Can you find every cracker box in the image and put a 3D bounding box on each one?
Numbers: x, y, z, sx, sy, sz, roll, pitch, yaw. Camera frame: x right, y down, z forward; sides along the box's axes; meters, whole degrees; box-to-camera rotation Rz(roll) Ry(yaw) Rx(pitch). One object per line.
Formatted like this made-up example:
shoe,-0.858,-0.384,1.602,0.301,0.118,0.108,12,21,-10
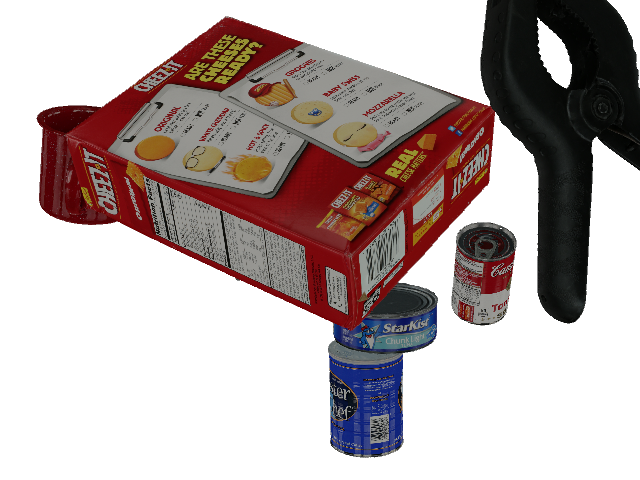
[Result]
cracker box,-0.023,-0.050,0.673,0.214,0.072,0.164,23,48,27

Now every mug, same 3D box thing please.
mug,-0.201,-0.060,0.917,0.093,0.081,0.117,7,22,-6

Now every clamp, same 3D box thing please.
clamp,0.119,-0.050,0.503,0.120,0.171,0.039,-38,7,-24

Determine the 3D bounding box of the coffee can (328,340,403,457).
coffee can,0.063,0.211,1.463,0.103,0.140,0.103,-1,15,0

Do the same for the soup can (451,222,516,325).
soup can,0.187,0.040,1.234,0.068,0.102,0.068,-1,38,0

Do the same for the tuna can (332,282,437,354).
tuna can,0.052,0.062,0.862,0.086,0.034,0.086,-1,15,0

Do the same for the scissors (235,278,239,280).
scissors,-0.070,-0.061,1.213,0.096,0.202,0.016,-11,-7,-13
